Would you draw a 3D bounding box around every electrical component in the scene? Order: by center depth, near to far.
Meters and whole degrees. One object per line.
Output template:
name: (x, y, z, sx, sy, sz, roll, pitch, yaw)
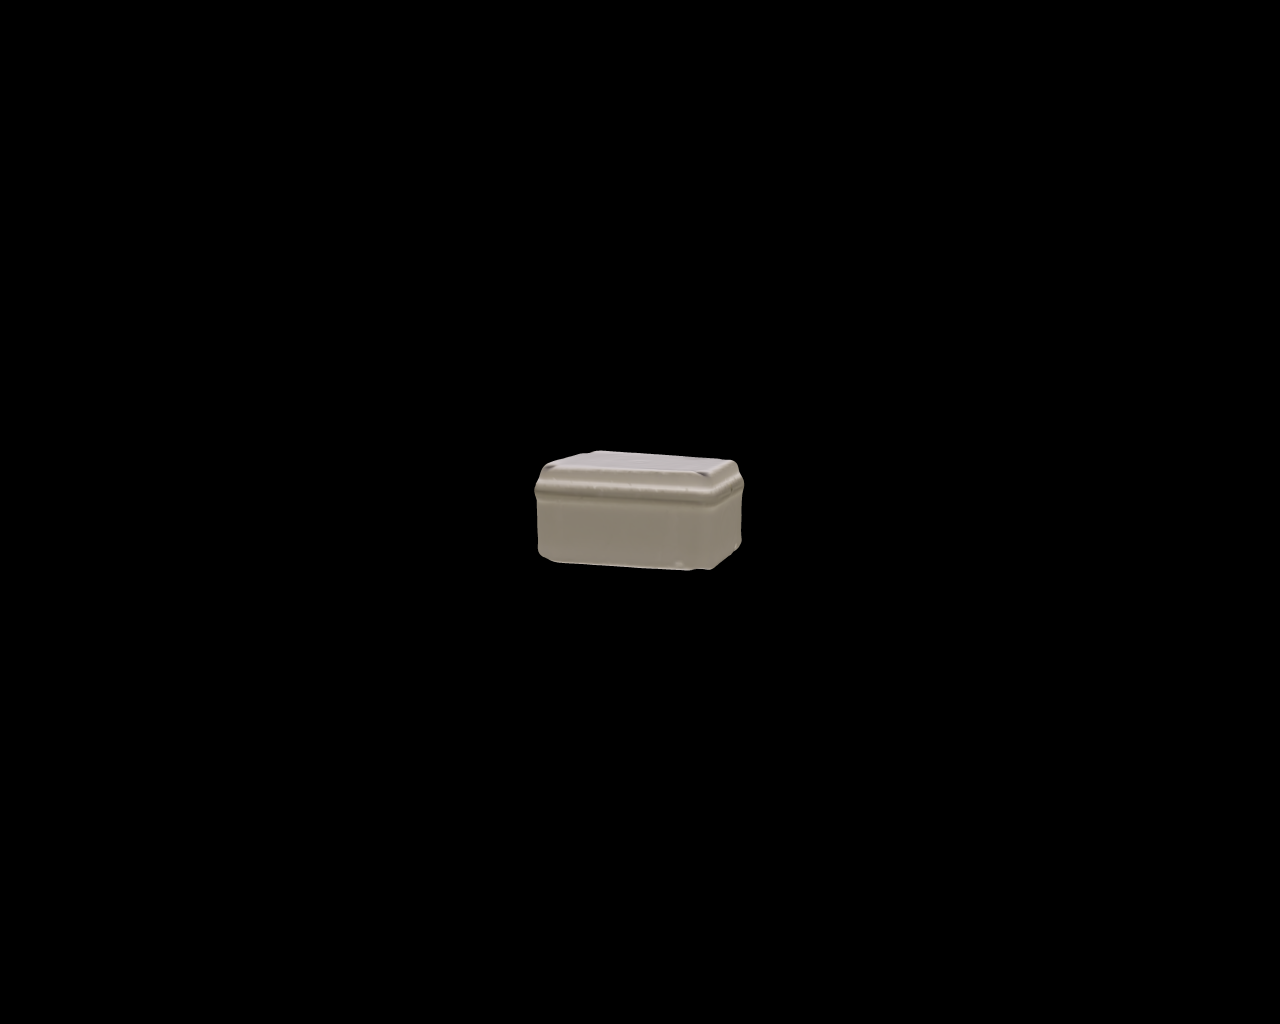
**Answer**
electrical component: (0.001, -0.003, 0.650, 0.113, 0.057, 0.078, 4, 12, 20)
